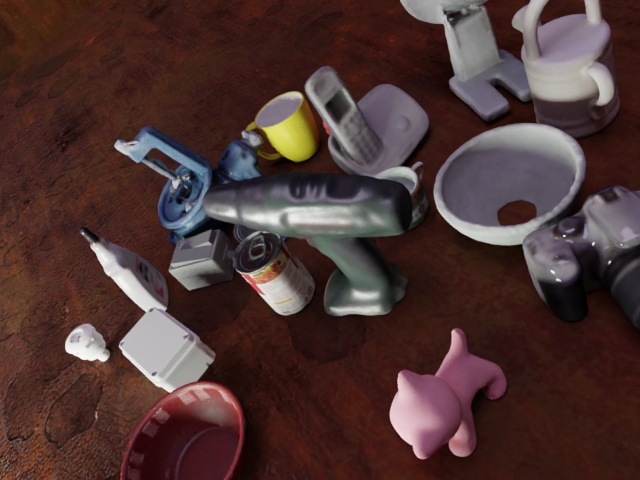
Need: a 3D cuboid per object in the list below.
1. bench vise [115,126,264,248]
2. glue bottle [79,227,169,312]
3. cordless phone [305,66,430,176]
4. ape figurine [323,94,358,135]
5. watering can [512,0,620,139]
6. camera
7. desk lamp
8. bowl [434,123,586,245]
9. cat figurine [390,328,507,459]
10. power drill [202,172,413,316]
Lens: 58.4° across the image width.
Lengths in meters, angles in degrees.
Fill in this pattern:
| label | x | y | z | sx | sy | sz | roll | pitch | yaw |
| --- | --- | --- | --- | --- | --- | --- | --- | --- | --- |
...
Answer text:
| label | x | y | z | sx | sy | sz | roll | pitch | yaw |
| --- | --- | --- | --- | --- | --- | --- | --- | --- | --- |
| bench vise | -0.193 | -0.111 | 0.874 | 0.121 | 0.220 | 0.208 | 17 | 63 | 41 |
| glue bottle | -0.286 | 0.038 | 0.833 | 0.037 | 0.174 | 0.078 | -32 | 42 | 4 |
| cordless phone | 0.063 | -0.182 | 0.798 | 0.093 | 0.186 | 0.148 | 22 | 67 | 43 |
| ape figurine | 0.028 | -0.214 | 0.920 | 0.075 | 0.092 | 0.078 | 25 | 69 | 44 |
| watering can | 0.289 | -0.227 | 0.687 | 0.101 | 0.195 | 0.172 | -44 | 43 | -9 |
| camera | 0.281 | 0.026 | 0.534 | 0.143 | 0.101 | 0.136 | -25 | 43 | 11 |
| desk lamp | 0.208 | -0.311 | 0.801 | 0.118 | 0.214 | 0.202 | -31 | 42 | 5 |
| bowl | 0.221 | -0.053 | 0.663 | 0.167 | 0.075 | 0.167 | -18 | 45 | 19 |
| cat figurine | 0.110 | 0.142 | 0.526 | 0.067 | 0.118 | 0.128 | 13 | 61 | 40 |
| power drill | 0.006 | 0.002 | 0.651 | 0.228 | 0.209 | 0.075 | -7 | 49 | 28 |
